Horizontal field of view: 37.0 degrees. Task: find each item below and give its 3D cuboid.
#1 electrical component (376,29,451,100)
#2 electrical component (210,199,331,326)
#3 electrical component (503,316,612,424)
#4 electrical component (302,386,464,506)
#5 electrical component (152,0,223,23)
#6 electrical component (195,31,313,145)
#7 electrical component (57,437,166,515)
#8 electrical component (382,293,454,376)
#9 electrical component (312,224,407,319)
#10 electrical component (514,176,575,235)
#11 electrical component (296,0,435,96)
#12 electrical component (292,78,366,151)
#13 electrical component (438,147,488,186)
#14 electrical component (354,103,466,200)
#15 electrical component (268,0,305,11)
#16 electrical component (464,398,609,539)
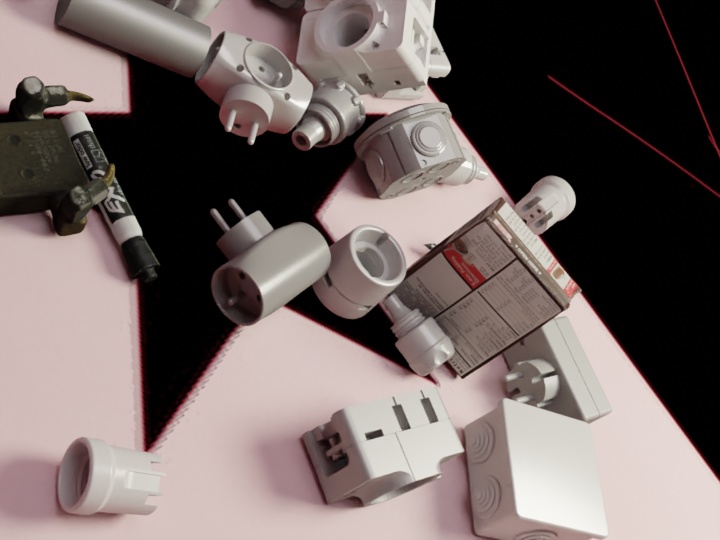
[{"bbox_3d":[0.028,-0.195,0.920,0.056,0.050,0.089,-6,66,-42],"label":"electrical component"},{"bbox_3d":[-0.069,-0.013,0.719,0.079,0.043,0.077,52,42,1],"label":"electrical component"},{"bbox_3d":[0.139,0.086,0.824,0.076,0.047,0.083,-7,67,-43],"label":"electrical component"},{"bbox_3d":[0.017,0.117,0.699,0.089,0.050,0.055,-7,67,-43],"label":"electrical component"},{"bbox_3d":[-0.145,-0.224,0.791,0.095,0.054,0.059,41,44,-11],"label":"electrical component"},{"bbox_3d":[-0.080,-0.124,0.785,0.077,0.044,0.079,29,48,-23],"label":"electrical component"},{"bbox_3d":[-0.134,0.113,0.582,0.046,0.040,0.040,18,52,-38],"label":"electrical component"},{"bbox_3d":[0.039,0.044,0.778,0.061,0.035,0.035,53,43,5],"label":"electrical component"},{"bbox_3d":[0.000,0.000,0.766,0.055,0.047,0.055,21,50,-28],"label":"electrical component"},{"bbox_3d":[0.162,-0.056,0.948,0.040,0.040,0.046,52,49,1],"label":"electrical component"},{"bbox_3d":[0.008,-0.220,0.856,0.062,0.089,0.150,43,48,-55],"label":"electrical component"},{"bbox_3d":[-0.029,-0.114,0.823,0.048,0.048,0.062,46,50,-6],"label":"electrical component"},{"bbox_3d":[0.083,-0.087,0.905,0.061,0.035,0.035,12,55,-38],"label":"electrical component"},{"bbox_3d":[0.040,-0.093,0.841,0.080,0.080,0.051,-13,77,-44],"label":"electrical component"},{"bbox_3d":[-0.055,-0.234,0.882,0.062,0.048,0.048,26,48,-36],"label":"electrical component"},{"bbox_3d":[0.123,0.149,0.767,0.100,0.048,0.099,19,51,-30],"label":"electrical component"}]
